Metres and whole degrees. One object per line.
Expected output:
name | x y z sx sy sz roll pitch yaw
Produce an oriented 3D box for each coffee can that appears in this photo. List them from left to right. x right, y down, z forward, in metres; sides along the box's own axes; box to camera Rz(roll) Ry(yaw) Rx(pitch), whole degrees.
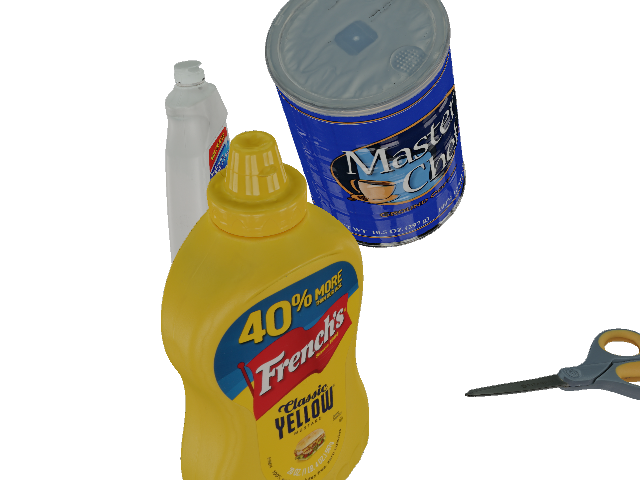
coffee can | 0.032 -0.075 0.640 0.103 0.102 0.140 0 -31 12

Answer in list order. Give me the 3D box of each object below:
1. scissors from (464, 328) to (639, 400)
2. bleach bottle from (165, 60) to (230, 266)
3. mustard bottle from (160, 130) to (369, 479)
scissors | 0.207 0.102 0.880 0.201 0.016 0.096 3 30 -9
bleach bottle | -0.129 -0.063 1.133 0.068 0.251 0.102 5 27 22
mustard bottle | -0.023 0.039 0.474 0.096 0.192 0.058 -26 41 -29
